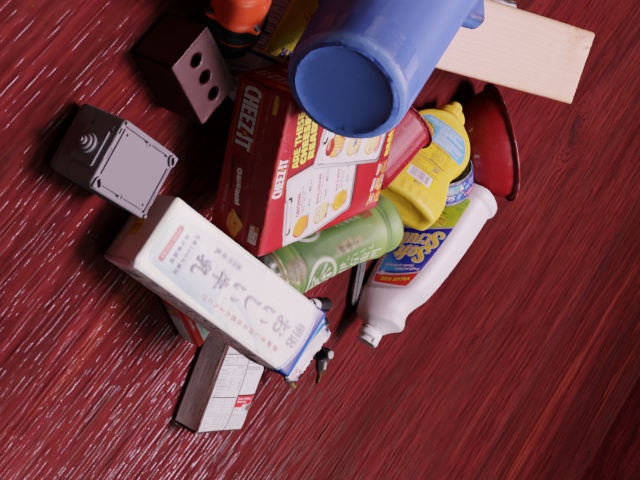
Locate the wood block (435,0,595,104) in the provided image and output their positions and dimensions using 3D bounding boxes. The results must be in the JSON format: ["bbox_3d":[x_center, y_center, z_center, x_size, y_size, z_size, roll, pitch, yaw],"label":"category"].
[{"bbox_3d":[0.208,-0.234,1.264,0.205,0.090,0.091,9,105,-29],"label":"wood block"}]

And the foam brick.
[{"bbox_3d":[-0.118,-0.149,0.931,0.053,0.051,0.078,-54,148,-18],"label":"foam brick"}]

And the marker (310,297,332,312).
[{"bbox_3d":[-0.021,0.080,1.282,0.120,0.020,0.020,3,109,-59],"label":"marker"}]

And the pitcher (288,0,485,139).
[{"bbox_3d":[0.054,-0.208,0.955,0.242,0.149,0.145,-61,156,-42],"label":"pitcher"}]

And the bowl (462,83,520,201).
[{"bbox_3d":[0.217,-0.125,1.427,0.055,0.162,0.162,-12,133,-4],"label":"bowl"}]

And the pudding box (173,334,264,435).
[{"bbox_3d":[-0.106,0.157,1.184,0.089,0.039,0.113,12,99,-59],"label":"pudding box"}]

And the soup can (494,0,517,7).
[{"bbox_3d":[0.202,-0.258,1.346,0.068,0.069,0.102,-5,115,-56],"label":"soup can"}]

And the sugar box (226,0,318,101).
[{"bbox_3d":[-0.028,-0.204,1.042,0.176,0.048,0.093,-64,150,-6],"label":"sugar box"}]

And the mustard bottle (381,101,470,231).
[{"bbox_3d":[0.134,-0.106,1.319,0.191,0.096,0.058,-58,-174,-35],"label":"mustard bottle"}]

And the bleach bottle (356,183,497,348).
[{"bbox_3d":[0.130,0.033,1.404,0.250,0.103,0.068,-58,148,-16],"label":"bleach bottle"}]

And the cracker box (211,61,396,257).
[{"bbox_3d":[-0.006,-0.094,1.049,0.213,0.072,0.164,-24,133,-52],"label":"cracker box"}]

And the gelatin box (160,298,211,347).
[{"bbox_3d":[-0.119,0.053,1.097,0.089,0.030,0.073,-53,147,-27],"label":"gelatin box"}]

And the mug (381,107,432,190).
[{"bbox_3d":[0.060,-0.119,1.212,0.081,0.093,0.117,-49,115,-17],"label":"mug"}]

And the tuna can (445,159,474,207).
[{"bbox_3d":[0.156,-0.082,1.383,0.086,0.086,0.034,-42,141,-35],"label":"tuna can"}]

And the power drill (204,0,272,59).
[{"bbox_3d":[-0.047,-0.256,0.917,0.184,0.057,0.187,151,-43,-79],"label":"power drill"}]

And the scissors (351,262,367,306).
[{"bbox_3d":[0.052,-0.011,1.336,0.096,0.016,0.202,6,105,-57],"label":"scissors"}]
